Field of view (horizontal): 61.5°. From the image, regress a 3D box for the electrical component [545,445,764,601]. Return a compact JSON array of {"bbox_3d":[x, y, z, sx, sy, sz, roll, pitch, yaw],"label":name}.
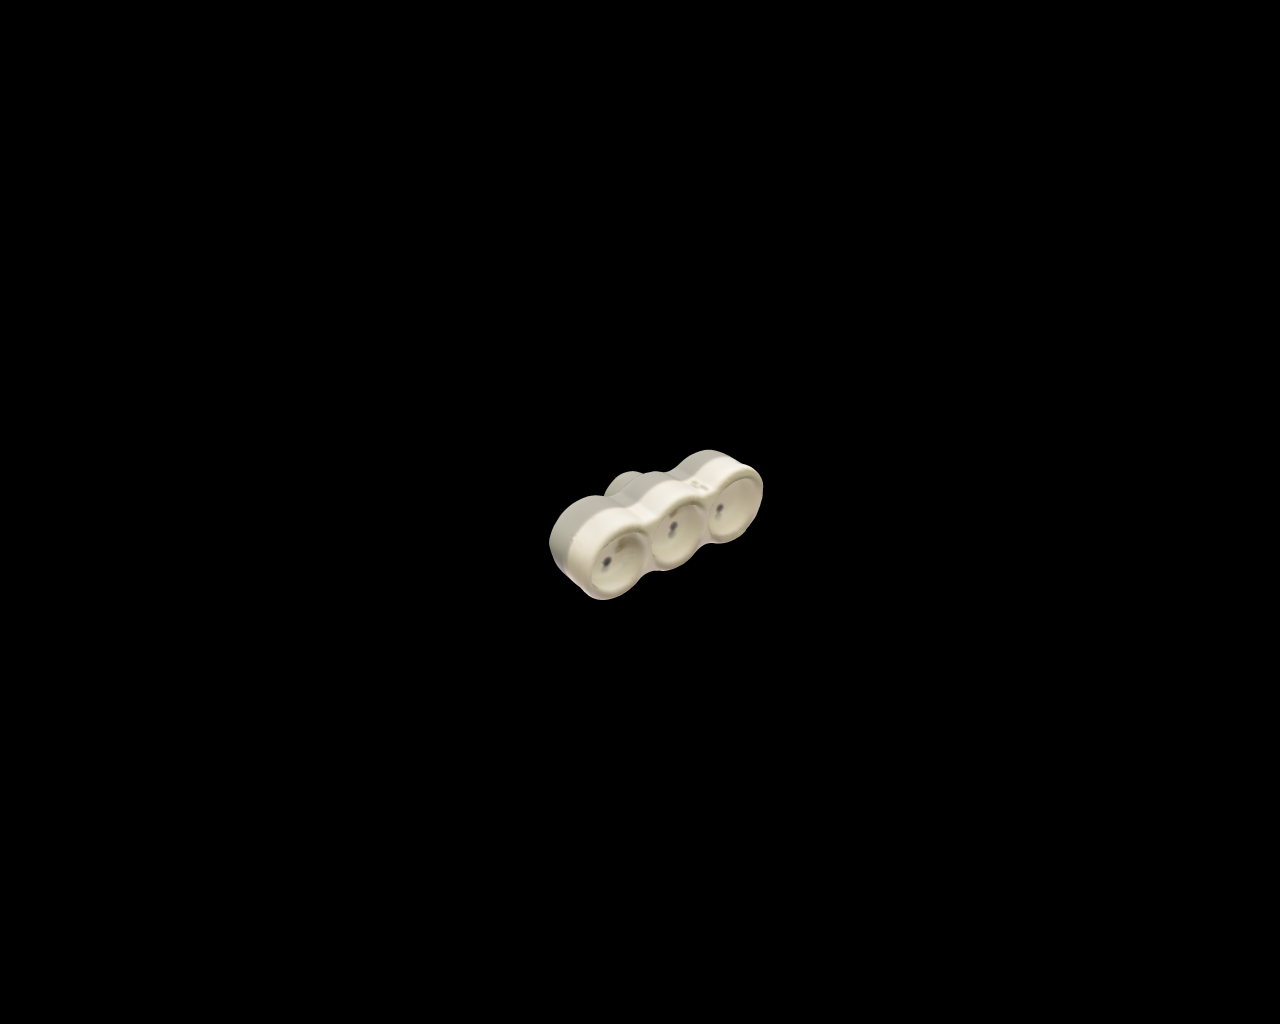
[{"bbox_3d":[0.001,-0.003,0.650,0.138,0.052,0.074,-24,41,-31],"label":"electrical component"}]
